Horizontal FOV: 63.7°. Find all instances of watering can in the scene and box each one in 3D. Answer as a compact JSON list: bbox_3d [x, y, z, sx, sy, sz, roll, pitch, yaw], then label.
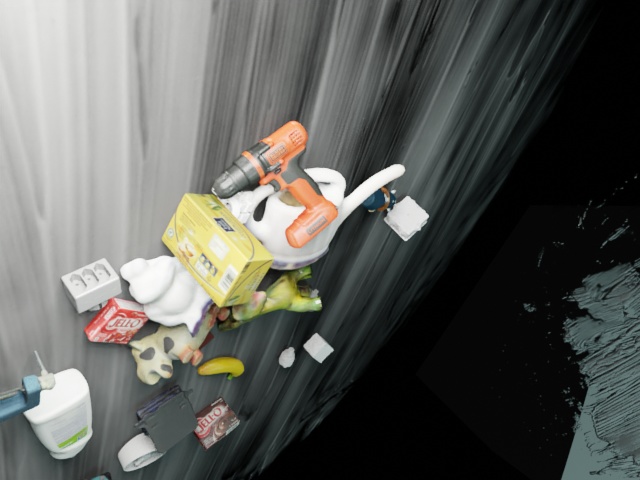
[{"bbox_3d":[0.003,-0.051,1.022,0.349,0.106,0.219,-11,138,-26],"label":"watering can"}]

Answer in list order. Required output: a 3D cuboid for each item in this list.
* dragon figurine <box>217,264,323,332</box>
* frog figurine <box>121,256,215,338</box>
[{"bbox_3d":[-0.118,0.140,1.161,0.243,0.123,0.406,-19,170,-7],"label":"dragon figurine"},{"bbox_3d":[-0.260,0.075,0.864,0.158,0.125,0.135,27,117,-27],"label":"frog figurine"}]
